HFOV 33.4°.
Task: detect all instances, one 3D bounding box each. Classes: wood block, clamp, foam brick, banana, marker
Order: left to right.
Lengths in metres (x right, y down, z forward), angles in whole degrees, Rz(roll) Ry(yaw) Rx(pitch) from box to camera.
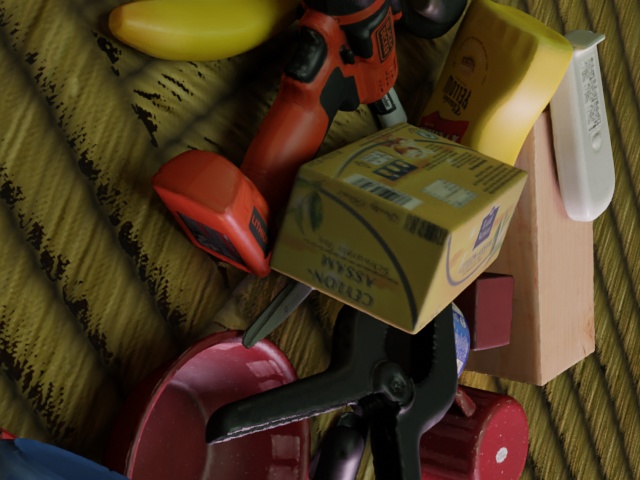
[{"bbox_3d":[-0.044,-0.147,0.625,0.197,0.037,0.069,-47,119,-35],"label":"banana"},{"bbox_3d":[-0.002,0.191,0.690,0.120,0.039,0.171,61,44,-74],"label":"clamp"},{"bbox_3d":[0.030,-0.126,0.727,0.020,0.020,0.121,-54,132,-30],"label":"marker"},{"bbox_3d":[0.027,0.090,0.637,0.164,0.036,0.209,40,49,-19],"label":"clamp"},{"bbox_3d":[0.097,0.048,0.787,0.051,0.078,0.053,-1,96,-48],"label":"foam brick"},{"bbox_3d":[0.154,-0.004,0.838,0.090,0.090,0.206,-20,111,-47],"label":"wood block"}]

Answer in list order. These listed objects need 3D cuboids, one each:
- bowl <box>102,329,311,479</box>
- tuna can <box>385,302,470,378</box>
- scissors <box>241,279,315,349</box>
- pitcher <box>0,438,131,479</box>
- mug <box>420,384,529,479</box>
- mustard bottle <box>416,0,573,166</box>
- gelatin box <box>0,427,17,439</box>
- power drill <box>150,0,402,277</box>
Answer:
[{"bbox_3d":[-0.072,0.129,0.609,0.161,0.055,0.162,-7,98,-54],"label":"bowl"},{"bbox_3d":[0.060,0.071,0.740,0.033,0.086,0.086,36,68,-48],"label":"tuna can"},{"bbox_3d":[-0.004,0.001,0.673,0.201,0.016,0.096,-16,99,-63],"label":"scissors"},{"bbox_3d":[-0.145,0.217,0.464,0.144,0.149,0.243,30,81,-28],"label":"pitcher"},{"bbox_3d":[0.100,0.141,0.800,0.093,0.082,0.117,-49,129,-34],"label":"mug"},{"bbox_3d":[0.101,-0.068,0.750,0.058,0.096,0.192,11,115,-30],"label":"mustard bottle"},{"bbox_3d":[-0.161,0.145,0.533,0.073,0.030,0.089,43,64,-42],"label":"gelatin box"},{"bbox_3d":[-0.017,-0.084,0.598,0.187,0.057,0.184,-57,158,-15],"label":"power drill"}]
